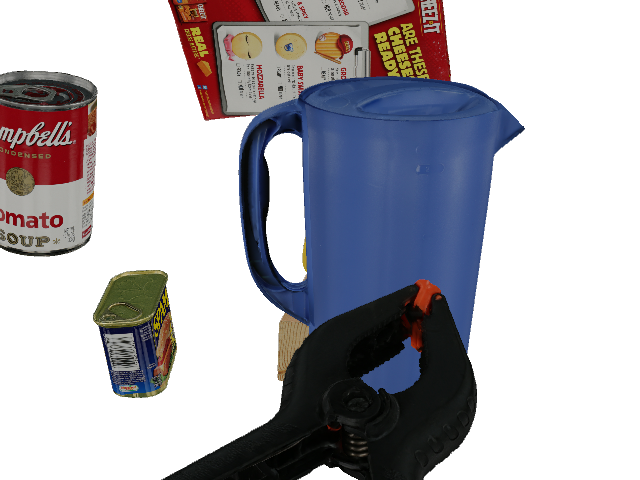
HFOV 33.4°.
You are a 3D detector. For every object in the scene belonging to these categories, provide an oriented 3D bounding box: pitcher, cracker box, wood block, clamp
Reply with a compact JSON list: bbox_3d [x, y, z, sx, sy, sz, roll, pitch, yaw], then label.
[{"bbox_3d":[0.038,0.013,0.735,0.149,0.243,0.144,17,25,37],"label":"pitcher"},{"bbox_3d":[-0.008,-0.189,0.867,0.214,0.164,0.072,-5,43,9],"label":"cracker box"},{"bbox_3d":[0.007,0.117,1.484,0.091,0.090,0.206,6,19,9],"label":"wood block"},{"bbox_3d":[0.020,0.082,0.414,0.120,0.039,0.171,28,50,21],"label":"clamp"}]

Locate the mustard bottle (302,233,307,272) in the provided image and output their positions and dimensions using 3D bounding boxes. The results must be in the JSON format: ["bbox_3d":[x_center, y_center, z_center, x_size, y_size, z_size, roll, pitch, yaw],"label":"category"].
[{"bbox_3d":[0.043,-0.052,1.000,0.096,0.192,0.058,9,28,-3],"label":"mustard bottle"}]

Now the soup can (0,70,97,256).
[{"bbox_3d":[-0.178,-0.049,0.680,0.068,0.102,0.068,6,26,-3],"label":"soup can"}]

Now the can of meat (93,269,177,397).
[{"bbox_3d":[-0.171,0.088,1.008,0.057,0.084,0.102,-4,25,5],"label":"can of meat"}]
